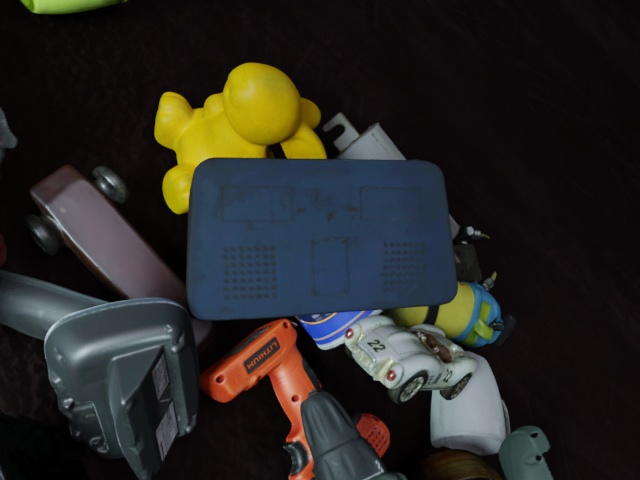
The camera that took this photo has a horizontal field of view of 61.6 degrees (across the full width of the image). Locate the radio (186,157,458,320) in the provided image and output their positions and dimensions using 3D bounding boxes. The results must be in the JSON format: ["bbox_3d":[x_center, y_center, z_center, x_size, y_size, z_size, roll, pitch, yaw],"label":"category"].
[{"bbox_3d":[-0.001,-0.001,0.469,0.230,0.073,0.131,-2,86,-16],"label":"radio"}]

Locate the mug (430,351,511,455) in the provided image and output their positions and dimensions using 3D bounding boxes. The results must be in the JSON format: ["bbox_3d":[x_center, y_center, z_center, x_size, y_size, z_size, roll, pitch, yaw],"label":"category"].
[{"bbox_3d":[0.182,0.190,0.632,0.109,0.081,0.107,19,54,-20],"label":"mug"}]

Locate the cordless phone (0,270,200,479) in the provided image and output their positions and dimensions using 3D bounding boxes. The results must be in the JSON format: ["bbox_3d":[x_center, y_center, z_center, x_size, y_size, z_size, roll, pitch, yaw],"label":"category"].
[{"bbox_3d":[-0.191,0.096,0.422,0.184,0.146,0.089,16,40,14],"label":"cordless phone"}]

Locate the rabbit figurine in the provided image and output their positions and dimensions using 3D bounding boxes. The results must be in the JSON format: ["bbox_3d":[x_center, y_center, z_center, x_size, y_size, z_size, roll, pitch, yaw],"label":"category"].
[{"bbox_3d":[-0.068,-0.100,0.522,0.162,0.173,0.122,6,65,-27],"label":"rabbit figurine"}]

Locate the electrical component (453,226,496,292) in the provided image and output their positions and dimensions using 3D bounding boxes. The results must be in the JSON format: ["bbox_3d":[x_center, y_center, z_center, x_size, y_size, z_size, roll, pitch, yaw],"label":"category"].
[{"bbox_3d":[0.195,0.028,0.723,0.078,0.045,0.102,7,69,-33],"label":"electrical component"}]

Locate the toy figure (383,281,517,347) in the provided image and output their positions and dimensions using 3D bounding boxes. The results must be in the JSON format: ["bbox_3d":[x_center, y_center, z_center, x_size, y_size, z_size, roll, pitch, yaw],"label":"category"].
[{"bbox_3d":[0.156,0.086,0.655,0.180,0.082,0.089,28,57,-25],"label":"toy figure"}]

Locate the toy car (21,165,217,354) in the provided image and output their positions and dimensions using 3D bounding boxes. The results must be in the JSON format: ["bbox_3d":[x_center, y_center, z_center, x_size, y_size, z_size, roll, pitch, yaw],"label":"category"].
[{"bbox_3d":[-0.171,0.024,0.481,0.202,0.053,0.089,50,64,-12],"label":"toy car"}]

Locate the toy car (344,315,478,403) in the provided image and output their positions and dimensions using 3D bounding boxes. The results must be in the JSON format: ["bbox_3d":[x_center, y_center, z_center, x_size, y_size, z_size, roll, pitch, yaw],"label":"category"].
[{"bbox_3d":[0.095,0.115,0.529,0.074,0.056,0.201,41,12,35],"label":"toy car"}]

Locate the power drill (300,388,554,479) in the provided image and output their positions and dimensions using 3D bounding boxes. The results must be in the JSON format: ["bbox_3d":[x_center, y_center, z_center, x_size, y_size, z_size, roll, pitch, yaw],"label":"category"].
[{"bbox_3d":[0.106,0.219,0.460,0.207,0.086,0.232,-3,55,-25],"label":"power drill"}]

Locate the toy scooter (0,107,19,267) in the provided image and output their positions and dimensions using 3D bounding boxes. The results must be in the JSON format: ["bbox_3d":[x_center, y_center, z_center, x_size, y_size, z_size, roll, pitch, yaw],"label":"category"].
[{"bbox_3d":[-0.284,-0.041,0.396,0.135,0.075,0.183,26,98,-41],"label":"toy scooter"}]

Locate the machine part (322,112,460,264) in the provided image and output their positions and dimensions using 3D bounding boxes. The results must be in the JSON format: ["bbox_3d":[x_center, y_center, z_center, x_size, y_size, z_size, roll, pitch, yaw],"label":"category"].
[{"bbox_3d":[0.094,-0.057,0.669,0.243,0.079,0.079,51,53,-6],"label":"machine part"}]

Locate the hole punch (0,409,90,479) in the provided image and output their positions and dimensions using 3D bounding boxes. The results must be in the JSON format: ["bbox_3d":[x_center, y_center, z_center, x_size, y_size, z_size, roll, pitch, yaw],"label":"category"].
[{"bbox_3d":[-0.209,0.184,0.353,0.092,0.142,0.116,-30,63,-5],"label":"hole punch"}]
